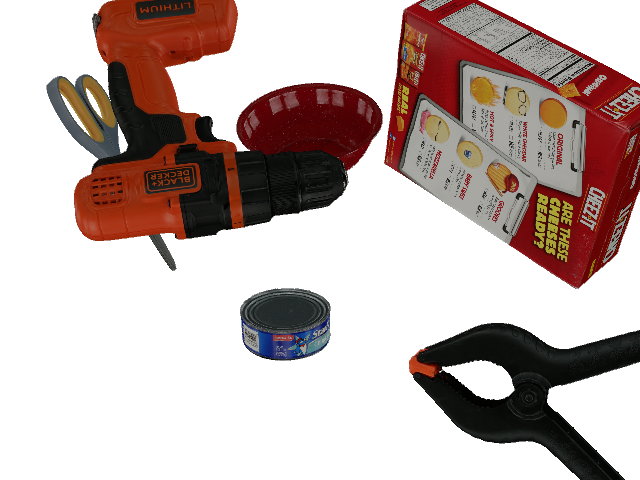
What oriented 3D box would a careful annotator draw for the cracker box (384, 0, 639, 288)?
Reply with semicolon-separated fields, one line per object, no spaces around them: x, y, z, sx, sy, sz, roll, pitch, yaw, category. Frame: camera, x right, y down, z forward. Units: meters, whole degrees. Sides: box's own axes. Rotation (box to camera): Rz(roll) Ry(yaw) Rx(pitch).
0.158;-0.087;0.870;0.214;0.164;0.072;35;52;28;cracker box

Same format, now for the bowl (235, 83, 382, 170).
-0.011;-0.111;1.186;0.162;0.055;0.162;-3;38;2;bowl

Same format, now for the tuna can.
-0.033;0.079;1.013;0.086;0.034;0.086;-1;24;0;tuna can

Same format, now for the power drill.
-0.084;-0.090;0.751;0.184;0.187;0.057;-7;-30;-7;power drill

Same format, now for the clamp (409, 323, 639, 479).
0.142;0.110;0.695;0.172;0.120;0.039;4;-1;20;clamp

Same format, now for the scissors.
-0.183;-0.072;0.986;0.016;0.201;0.096;-24;27;19;scissors
